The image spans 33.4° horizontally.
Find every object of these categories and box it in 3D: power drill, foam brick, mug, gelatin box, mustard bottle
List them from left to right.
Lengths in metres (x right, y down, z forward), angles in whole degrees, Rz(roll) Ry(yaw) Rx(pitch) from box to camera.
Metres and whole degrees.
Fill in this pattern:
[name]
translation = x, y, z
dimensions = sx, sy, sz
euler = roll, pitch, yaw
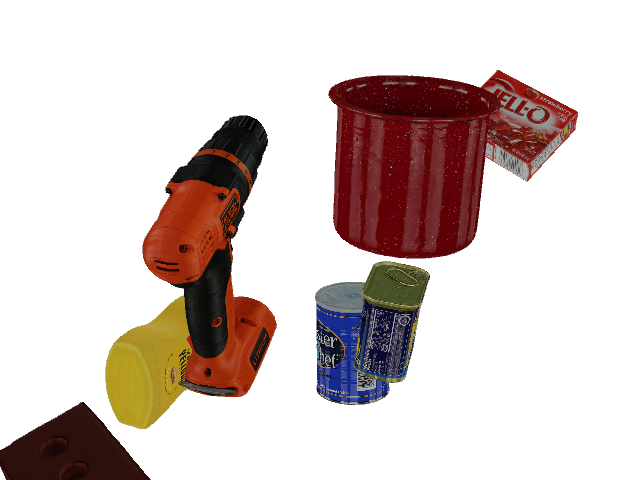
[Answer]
[foam brick]
translation = -0.115, 0.130, 0.524
dimensions = 0.052, 0.051, 0.078
euler = -30, 42, -25
[mustard bottle]
translation = -0.144, 0.110, 1.104
dimensions = 0.058, 0.096, 0.191
euler = 10, 24, 24
[power drill]
translation = -0.077, 0.015, 0.845
dimensions = 0.057, 0.188, 0.184
euler = 6, 39, 18
[mug]
translation = 0.052, -0.045, 0.601
dimensions = 0.093, 0.081, 0.117
euler = 8, 23, 14
[gelatin box]
translation = 0.171, -0.104, 0.951
dimensions = 0.089, 0.073, 0.030
euler = 35, -22, 26

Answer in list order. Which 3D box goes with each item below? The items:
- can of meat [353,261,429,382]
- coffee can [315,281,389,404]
[can of meat]
translation = 0.067, 0.078, 1.036
dimensions = 0.057, 0.084, 0.102
euler = 11, 21, 8
[coffee can]
translation = 0.045, 0.139, 1.460
dimensions = 0.103, 0.140, 0.103
euler = -1, 18, 0
